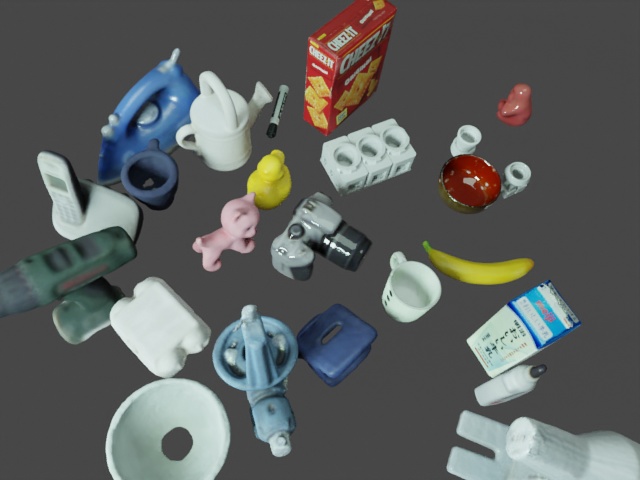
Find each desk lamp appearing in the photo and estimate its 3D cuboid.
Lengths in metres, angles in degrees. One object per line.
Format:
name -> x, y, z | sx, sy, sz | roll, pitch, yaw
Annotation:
desk lamp -> 0.305, 0.303, 0.777 | 0.203, 0.213, 0.118 | 20, 65, 4

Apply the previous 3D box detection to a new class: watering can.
watering can -> -0.165, -0.216, 0.984 | 0.101, 0.194, 0.173 | 34, 67, 11

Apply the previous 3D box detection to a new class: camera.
camera -> 0.009, 0.003, 0.950 | 0.136, 0.101, 0.143 | 31, 66, 9

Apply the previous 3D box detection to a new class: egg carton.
egg carton -> -0.247, 0.134, 0.882 | 0.150, 0.069, 0.107 | 41, 68, 13

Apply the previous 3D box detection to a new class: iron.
iron -> -0.310, -0.216, 0.999 | 0.118, 0.141, 0.259 | 32, 66, 10

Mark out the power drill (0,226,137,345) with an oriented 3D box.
power drill -> -0.364, 0.076, 0.820 | 0.230, 0.208, 0.075 | -35, 72, -19

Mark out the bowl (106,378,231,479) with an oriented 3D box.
bowl -> -0.209, 0.286, 0.811 | 0.167, 0.075, 0.167 | 2, 65, -4

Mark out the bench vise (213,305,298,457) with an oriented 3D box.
bench vise -> -0.069, 0.181, 0.794 | 0.122, 0.220, 0.207 | -32, 72, -18

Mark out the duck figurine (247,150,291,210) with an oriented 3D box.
duck figurine -> -0.089, -0.110, 1.002 | 0.077, 0.086, 0.105 | 21, 65, 5

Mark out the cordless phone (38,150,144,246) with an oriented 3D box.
cordless phone -> -0.360, -0.060, 0.897 | 0.147, 0.185, 0.094 | 17, 65, 3

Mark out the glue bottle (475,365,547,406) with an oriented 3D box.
glue bottle -> 0.290, 0.208, 0.842 | 0.078, 0.173, 0.037 | -15, 67, -12

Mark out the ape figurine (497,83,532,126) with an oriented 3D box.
ape figurine -> 0.385, -0.271, 1.120 | 0.078, 0.092, 0.076 | -33, 72, -18

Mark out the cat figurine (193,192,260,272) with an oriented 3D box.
cat figurine -> -0.148, -0.019, 0.936 | 0.128, 0.118, 0.067 | -32, 72, -18

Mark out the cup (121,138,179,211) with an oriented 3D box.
cup -> -0.281, -0.103, 0.975 | 0.092, 0.095, 0.117 | -1, 65, -6

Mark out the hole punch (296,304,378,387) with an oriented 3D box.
hole punch -> 0.020, 0.158, 0.885 | 0.101, 0.091, 0.109 | 43, 68, 14
